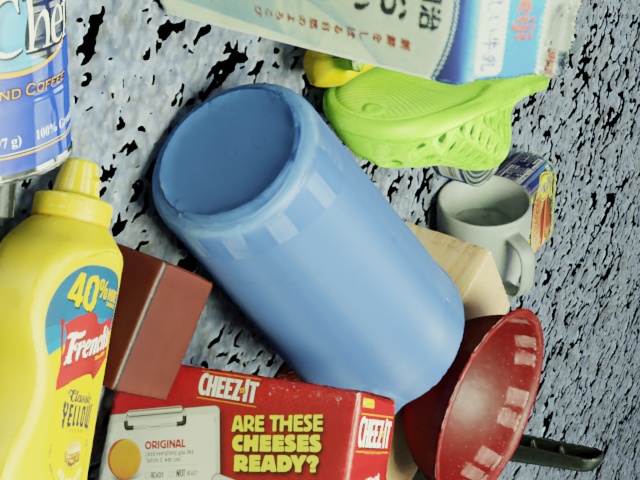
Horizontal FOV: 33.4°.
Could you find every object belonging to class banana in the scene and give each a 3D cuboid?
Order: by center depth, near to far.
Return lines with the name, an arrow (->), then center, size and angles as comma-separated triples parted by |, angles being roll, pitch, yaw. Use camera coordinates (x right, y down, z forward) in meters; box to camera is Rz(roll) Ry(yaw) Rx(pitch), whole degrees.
banana -> 0.040, -0.134, 0.733 | 0.197, 0.070, 0.037 | -38, 131, -54

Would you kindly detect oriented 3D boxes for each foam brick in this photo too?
foam brick -> -0.108, 0.046, 0.619 | 0.051, 0.053, 0.078 | 26, 86, -58

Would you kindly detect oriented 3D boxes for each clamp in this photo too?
clamp -> 0.144, 0.179, 0.970 | 0.036, 0.165, 0.210 | -16, 153, -51

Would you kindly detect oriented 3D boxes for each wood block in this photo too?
wood block -> 0.063, 0.099, 0.872 | 0.206, 0.090, 0.090 | -57, 145, -20

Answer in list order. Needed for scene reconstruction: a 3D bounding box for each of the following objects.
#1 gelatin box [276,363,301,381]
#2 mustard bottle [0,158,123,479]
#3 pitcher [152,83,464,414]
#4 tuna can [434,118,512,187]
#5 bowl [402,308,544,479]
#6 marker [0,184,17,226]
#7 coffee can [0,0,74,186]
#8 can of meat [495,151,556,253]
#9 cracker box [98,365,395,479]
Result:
gelatin box -> 0.001, 0.128, 0.793 | 0.073, 0.089, 0.030 | -54, 145, -24
mustard bottle -> -0.140, 0.052, 0.546 | 0.096, 0.058, 0.191 | 40, 57, -73
pitcher -> -0.005, 0.001, 0.698 | 0.145, 0.149, 0.242 | -48, 141, -8
tuna can -> 0.131, -0.091, 0.925 | 0.085, 0.034, 0.086 | -31, 131, -45
bowl -> 0.110, 0.121, 0.816 | 0.161, 0.055, 0.162 | -30, 130, -45
marker -> -0.151, -0.066, 0.525 | 0.020, 0.020, 0.121 | -4, 110, -56
coffee can -> -0.153, -0.102, 0.424 | 0.102, 0.103, 0.140 | -27, 128, -48
can of meat -> 0.184, -0.024, 1.022 | 0.083, 0.058, 0.102 | -38, 136, -44
cracker box -> -0.053, 0.187, 0.631 | 0.072, 0.164, 0.213 | 27, 70, -63
